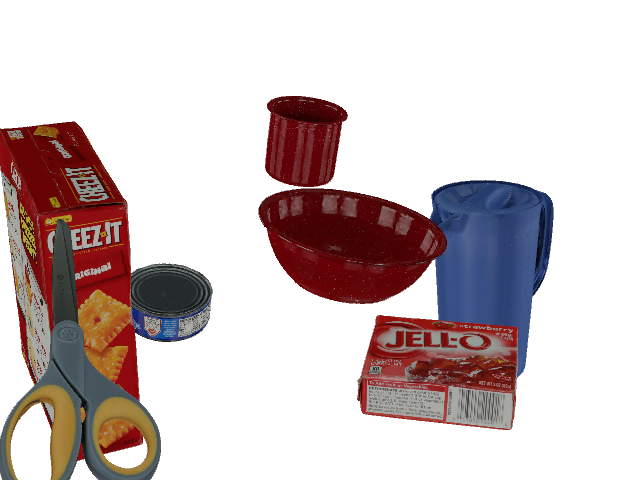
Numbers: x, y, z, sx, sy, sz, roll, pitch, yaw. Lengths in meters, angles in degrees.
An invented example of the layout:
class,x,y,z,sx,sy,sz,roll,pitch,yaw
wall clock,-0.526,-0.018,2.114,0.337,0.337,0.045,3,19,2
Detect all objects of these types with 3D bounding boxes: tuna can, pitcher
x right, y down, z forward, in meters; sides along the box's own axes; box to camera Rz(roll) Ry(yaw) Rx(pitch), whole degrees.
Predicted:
class,x,y,z,sx,sy,sz,roll,pitch,yaw
tuna can,-0.148,0.060,1.031,0.086,0.034,0.086,6,33,-4
pitcher,0.214,0.050,1.337,0.149,0.243,0.145,2,21,10

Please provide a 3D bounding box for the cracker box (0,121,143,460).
class,x,y,z,sx,sy,sz,roll,pitch,yaw
cracker box,-0.194,0.036,0.830,0.072,0.214,0.164,-10,31,-23

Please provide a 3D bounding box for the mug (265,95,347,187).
class,x,y,z,sx,sy,sz,roll,pitch,yaw
mug,-0.015,-0.117,1.239,0.093,0.081,0.117,17,27,17

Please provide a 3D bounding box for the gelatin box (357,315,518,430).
class,x,y,z,sx,sy,sz,roll,pitch,yaw
gelatin box,0.071,0.076,0.632,0.089,0.030,0.073,5,26,10

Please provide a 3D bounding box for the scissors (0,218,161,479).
class,x,y,z,sx,sy,sz,roll,pitch,yaw
scissors,-0.132,0.069,0.630,0.096,0.201,0.016,14,-45,-8

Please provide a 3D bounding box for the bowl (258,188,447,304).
class,x,y,z,sx,sy,sz,roll,pitch,yaw
bowl,0.024,0.009,0.905,0.162,0.055,0.162,8,22,-4
